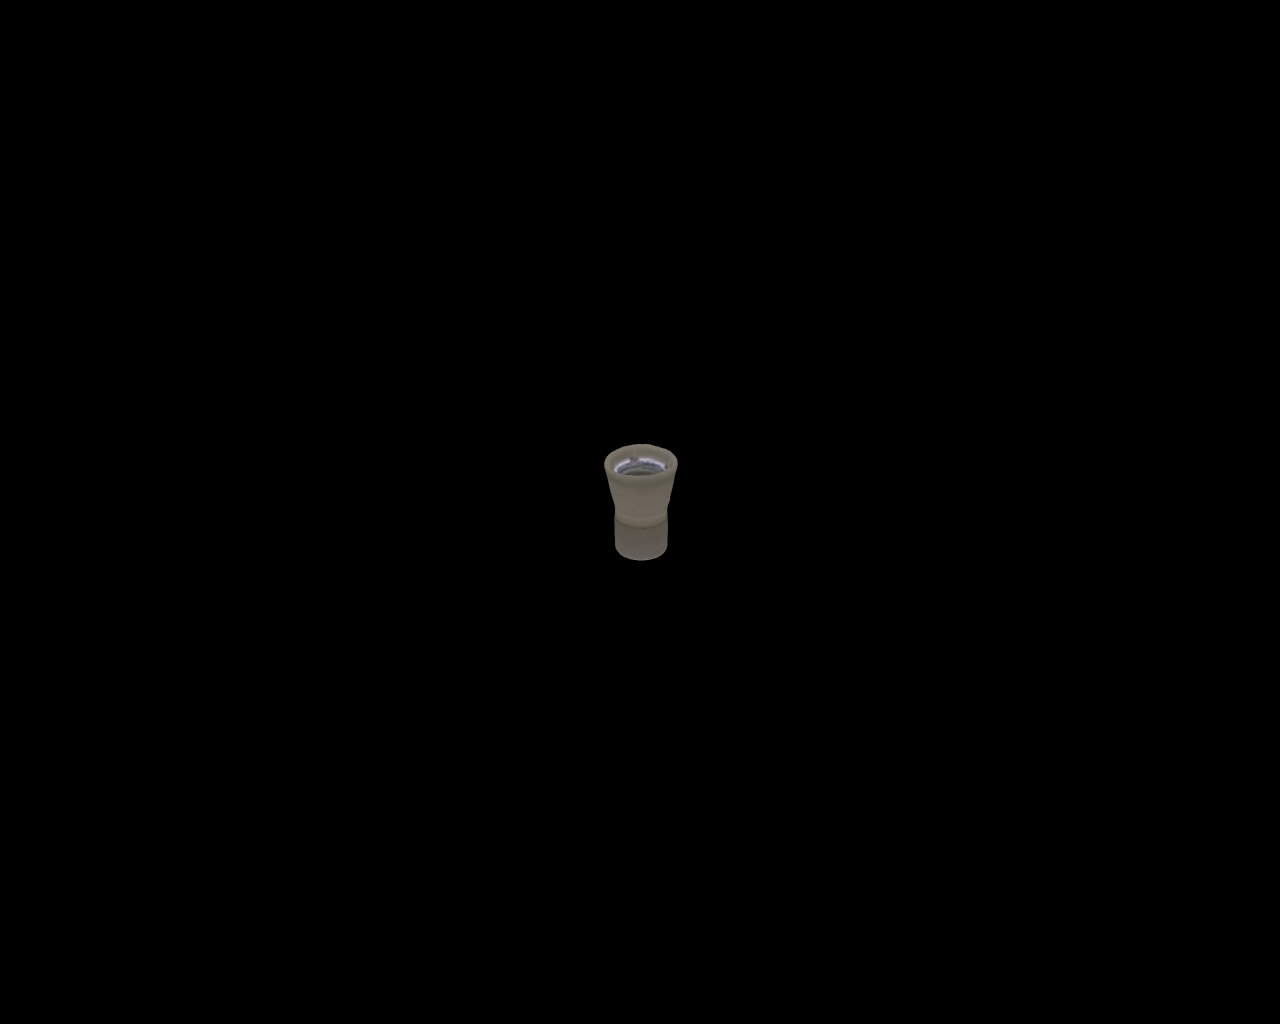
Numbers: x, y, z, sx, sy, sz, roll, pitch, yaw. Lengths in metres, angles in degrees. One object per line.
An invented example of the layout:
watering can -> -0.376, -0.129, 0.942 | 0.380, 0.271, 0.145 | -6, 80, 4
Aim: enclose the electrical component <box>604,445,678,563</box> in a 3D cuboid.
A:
electrical component -> 0.001, -0.003, 0.650 | 0.044, 0.065, 0.044 | 0, 28, 0
